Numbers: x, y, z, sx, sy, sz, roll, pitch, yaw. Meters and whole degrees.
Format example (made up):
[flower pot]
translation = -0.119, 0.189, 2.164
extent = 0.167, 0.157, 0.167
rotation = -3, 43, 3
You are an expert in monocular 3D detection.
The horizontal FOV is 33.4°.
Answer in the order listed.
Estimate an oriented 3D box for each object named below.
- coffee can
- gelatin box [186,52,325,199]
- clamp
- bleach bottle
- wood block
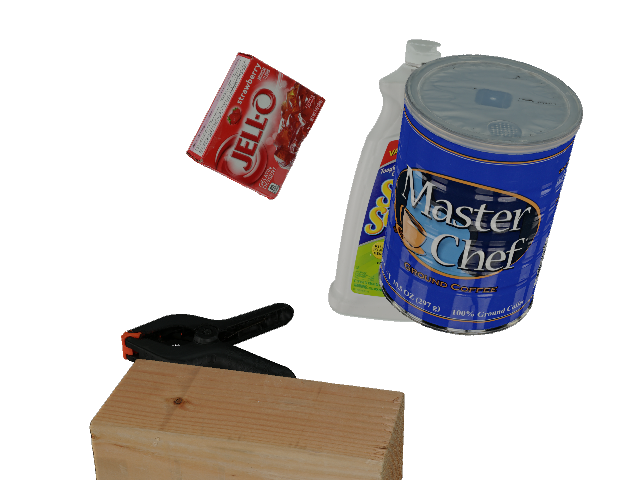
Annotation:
[coffee can]
translation = 0.094, -0.028, 0.653
extent = 0.103, 0.140, 0.103
rotation = 4, 37, -3
[gelatin box]
translation = -0.048, -0.086, 0.807
extent = 0.073, 0.089, 0.030
rotation = 26, 2, -34
[clamp]
translation = -0.102, 0.095, 1.030
extent = 0.171, 0.039, 0.120
rotation = 7, 27, 3
[bleach bottle]
translation = 0.069, -0.054, 0.960
extent = 0.102, 0.251, 0.068
rotation = 6, 20, 1
[wood block]
translation = -0.048, 0.155, 0.769
extent = 0.206, 0.090, 0.090
rotation = 6, 27, 13
